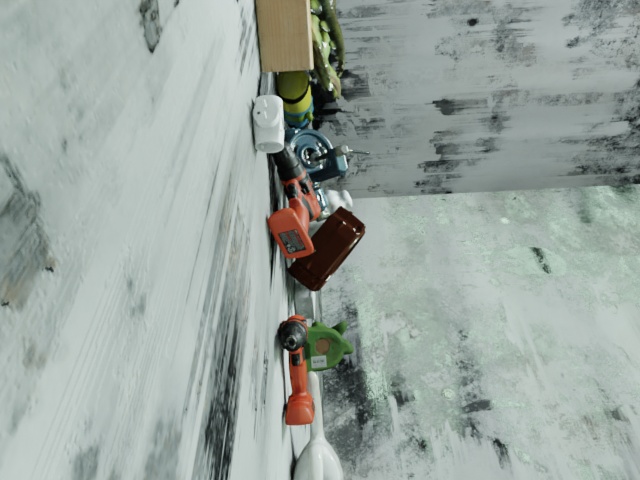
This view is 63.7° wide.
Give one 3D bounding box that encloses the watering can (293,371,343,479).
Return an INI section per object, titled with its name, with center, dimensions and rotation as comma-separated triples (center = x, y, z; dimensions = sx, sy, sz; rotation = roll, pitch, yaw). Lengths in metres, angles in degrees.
[watering can]
center = -0.004, 0.462, 1.084
dimensions = 0.221, 0.104, 0.353
rotation = 85, 3, -71

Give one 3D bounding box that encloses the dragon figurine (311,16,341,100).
[dragon figurine]
center = -0.009, -0.410, 1.167
dimensions = 0.403, 0.121, 0.249
rotation = 51, 23, -47

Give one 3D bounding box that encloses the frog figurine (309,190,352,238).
[frog figurine]
center = 0.004, -0.067, 1.325
dimensions = 0.134, 0.159, 0.126
rotation = 84, 5, -52
